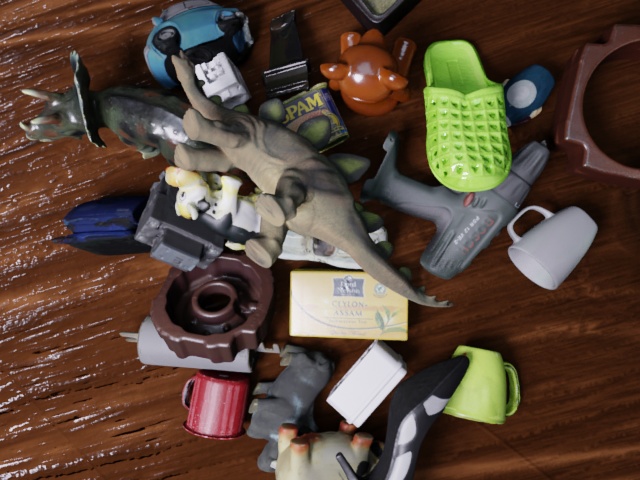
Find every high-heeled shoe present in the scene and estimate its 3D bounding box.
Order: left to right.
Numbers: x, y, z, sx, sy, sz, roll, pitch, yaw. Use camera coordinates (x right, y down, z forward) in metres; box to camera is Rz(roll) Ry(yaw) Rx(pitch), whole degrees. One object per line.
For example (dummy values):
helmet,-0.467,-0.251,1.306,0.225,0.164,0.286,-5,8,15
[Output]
high-heeled shoe,0.133,0.275,0.705,0.249,0.086,0.145,-36,98,-8

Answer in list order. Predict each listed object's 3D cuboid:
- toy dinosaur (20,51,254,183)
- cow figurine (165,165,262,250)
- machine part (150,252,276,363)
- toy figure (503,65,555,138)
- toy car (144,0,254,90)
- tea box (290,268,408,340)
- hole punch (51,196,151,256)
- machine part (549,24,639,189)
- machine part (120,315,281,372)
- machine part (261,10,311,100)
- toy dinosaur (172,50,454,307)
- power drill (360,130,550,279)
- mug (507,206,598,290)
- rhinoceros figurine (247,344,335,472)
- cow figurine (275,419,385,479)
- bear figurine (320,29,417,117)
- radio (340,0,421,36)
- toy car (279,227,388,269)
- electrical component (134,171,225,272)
toy dinosaur,-0.211,-0.155,0.753,0.405,0.192,0.131,16,94,7
cow figurine,-0.137,-0.042,0.730,0.167,0.068,0.098,16,92,-33
machine part,-0.148,0.092,0.770,0.179,0.056,0.179,-1,49,1
toy figure,0.262,-0.181,0.768,0.154,0.057,0.064,-46,50,6
toy car,-0.187,-0.304,0.797,0.162,0.109,0.103,-25,70,-2
tea box,0.044,0.091,0.786,0.170,0.068,0.098,-1,91,7
hole punch,-0.309,-0.029,0.807,0.142,0.115,0.092,-1,82,6
machine part,0.432,-0.176,0.733,0.202,0.087,0.201,12,92,5
machine part,-0.179,0.154,0.807,0.243,0.079,0.079,3,90,5
machine part,-0.051,-0.269,0.788,0.084,0.039,0.139,-12,67,23
toy dinosaur,-0.019,-0.062,0.677,0.471,0.198,0.105,50,140,3
power drill,0.175,-0.076,0.759,0.207,0.086,0.232,28,105,1
mug,0.323,-0.004,0.753,0.107,0.080,0.109,-41,81,-7
rhinoceros figurine,-0.047,0.247,0.797,0.112,0.073,0.190,27,89,-8
cow figurine,0.031,0.323,0.752,0.195,0.086,0.127,8,96,-27
bear figurine,0.067,-0.236,0.719,0.120,0.196,0.131,9,90,9
radio,0.123,-0.420,0.773,0.229,0.073,0.131,-43,86,5
toy car,-0.002,-0.002,0.788,0.202,0.056,0.073,8,91,14
electrical component,-0.193,-0.021,0.764,0.115,0.134,0.058,24,132,-26
